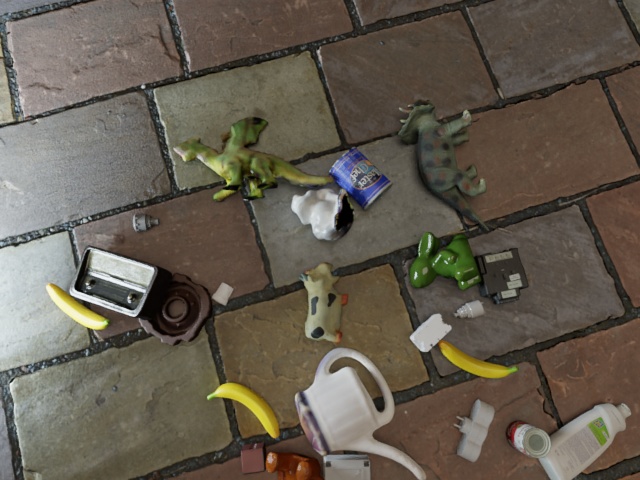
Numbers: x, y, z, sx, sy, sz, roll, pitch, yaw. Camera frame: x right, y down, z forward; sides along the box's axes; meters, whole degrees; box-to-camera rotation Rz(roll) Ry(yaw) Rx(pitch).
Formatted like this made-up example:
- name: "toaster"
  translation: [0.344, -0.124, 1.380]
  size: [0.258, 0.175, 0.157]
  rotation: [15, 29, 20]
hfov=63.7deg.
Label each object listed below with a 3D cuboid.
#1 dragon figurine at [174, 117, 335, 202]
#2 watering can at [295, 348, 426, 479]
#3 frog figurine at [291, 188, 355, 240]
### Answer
- name: "dragon figurine"
  translation: [-0.177, -0.229, 1.367]
  size: [0.410, 0.120, 0.247]
  rotation: [-5, 70, -4]
- name: "watering can"
  translation: [0.080, 0.428, 1.201]
  size: [0.225, 0.102, 0.353]
  rotation: [-25, 65, -8]
- name: "frog figurine"
  translation: [0.004, -0.068, 1.345]
  size: [0.159, 0.122, 0.138]
  rotation: [0, 85, 35]
